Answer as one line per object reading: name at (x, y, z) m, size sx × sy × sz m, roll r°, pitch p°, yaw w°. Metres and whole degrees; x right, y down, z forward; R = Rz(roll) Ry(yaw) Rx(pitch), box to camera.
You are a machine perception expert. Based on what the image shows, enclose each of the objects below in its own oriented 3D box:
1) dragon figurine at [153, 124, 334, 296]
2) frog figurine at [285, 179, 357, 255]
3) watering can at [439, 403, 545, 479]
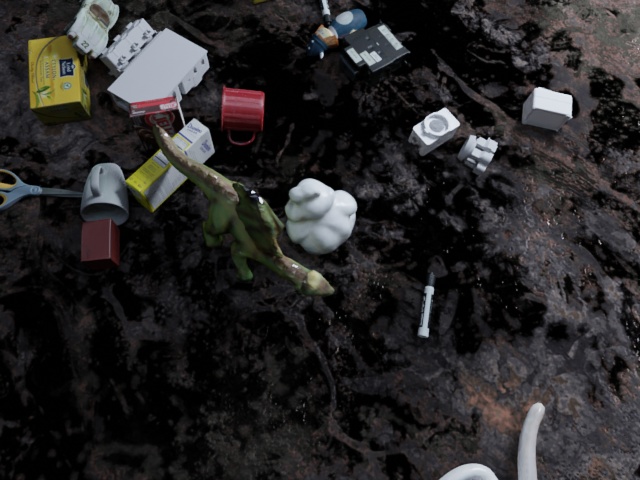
dragon figurine at (-0.128, -0.050, 0.847) m, size 0.124 × 0.407 × 0.241 m, roll -46°, pitch 13°, yaw -22°
frog figurine at (0.003, -0.046, 0.921) m, size 0.138 × 0.124 × 0.157 m, roll -21°, pitch -17°, yaw -10°
watering can at (0.284, 0.434, 0.777) m, size 0.350 × 0.226 × 0.102 m, roll -36°, pitch -14°, yaw -16°
